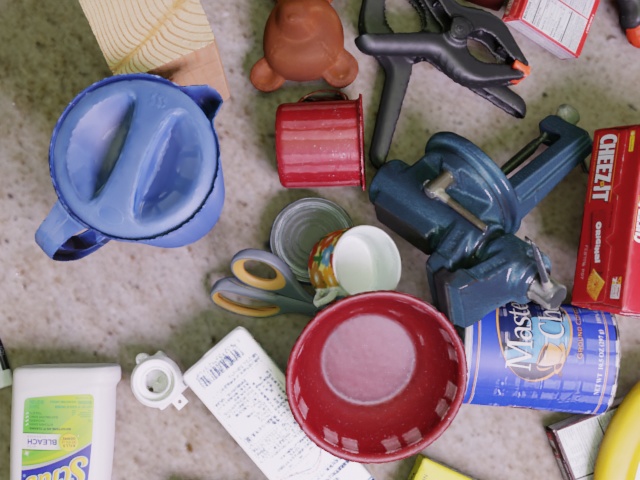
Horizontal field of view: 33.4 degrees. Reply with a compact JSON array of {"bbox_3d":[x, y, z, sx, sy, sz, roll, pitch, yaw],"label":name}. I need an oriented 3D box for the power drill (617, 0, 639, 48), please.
[{"bbox_3d":[0.275,-0.288,1.018,0.187,0.057,0.184,9,82,-30],"label":"power drill"}]

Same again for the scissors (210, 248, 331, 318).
[{"bbox_3d":[-0.004,0.052,1.014,0.202,0.096,0.016,6,46,2],"label":"scissors"}]

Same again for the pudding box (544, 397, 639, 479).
[{"bbox_3d":[0.285,0.203,1.021,0.113,0.039,0.090,-20,84,-5],"label":"pudding box"}]

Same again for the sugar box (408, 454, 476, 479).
[{"bbox_3d":[0.157,0.282,1.008,0.176,0.048,0.093,24,85,3],"label":"sugar box"}]

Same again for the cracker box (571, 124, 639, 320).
[{"bbox_3d":[0.334,-0.002,0.977,0.213,0.072,0.164,12,84,-32],"label":"cracker box"}]

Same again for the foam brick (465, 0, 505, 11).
[{"bbox_3d":[0.166,-0.266,1.042,0.053,0.078,0.051,20,83,0],"label":"foam brick"}]

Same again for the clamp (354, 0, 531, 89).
[{"bbox_3d":[0.125,-0.206,1.021,0.171,0.039,0.120,20,81,-14],"label":"clamp"}]

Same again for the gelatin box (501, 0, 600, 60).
[{"bbox_3d":[0.227,-0.229,1.045,0.089,0.030,0.073,24,84,-29],"label":"gelatin box"}]

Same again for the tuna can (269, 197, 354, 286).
[{"bbox_3d":[-0.007,0.001,1.037,0.086,0.034,0.086,0,85,-1],"label":"tuna can"}]

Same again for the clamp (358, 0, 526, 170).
[{"bbox_3d":[0.106,-0.186,1.054,0.164,0.036,0.210,-14,85,-7],"label":"clamp"}]

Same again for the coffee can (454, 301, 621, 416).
[{"bbox_3d":[0.196,0.107,0.995,0.140,0.103,0.103,5,85,-1],"label":"coffee can"}]

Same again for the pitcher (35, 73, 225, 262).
[{"bbox_3d":[-0.153,-0.048,0.934,0.149,0.243,0.145,2,85,-1],"label":"pitcher"}]

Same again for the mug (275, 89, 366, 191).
[{"bbox_3d":[0.001,-0.101,1.026,0.081,0.093,0.117,-2,54,4],"label":"mug"}]

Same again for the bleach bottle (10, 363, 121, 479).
[{"bbox_3d":[-0.237,0.243,1.000,0.102,0.068,0.251,-1,87,-1],"label":"bleach bottle"}]

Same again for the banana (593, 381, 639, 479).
[{"bbox_3d":[0.297,0.185,0.983,0.069,0.037,0.197,35,83,6],"label":"banana"}]

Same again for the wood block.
[{"bbox_3d":[-0.143,-0.173,0.965,0.091,0.206,0.090,-24,86,-4],"label":"wood block"}]

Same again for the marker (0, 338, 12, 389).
[{"bbox_3d":[-0.322,0.085,1.033,0.020,0.020,0.121,-19,86,-2],"label":"marker"}]

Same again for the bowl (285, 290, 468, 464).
[{"bbox_3d":[0.047,0.116,0.954,0.162,0.055,0.162,-1,103,-5],"label":"bowl"}]
